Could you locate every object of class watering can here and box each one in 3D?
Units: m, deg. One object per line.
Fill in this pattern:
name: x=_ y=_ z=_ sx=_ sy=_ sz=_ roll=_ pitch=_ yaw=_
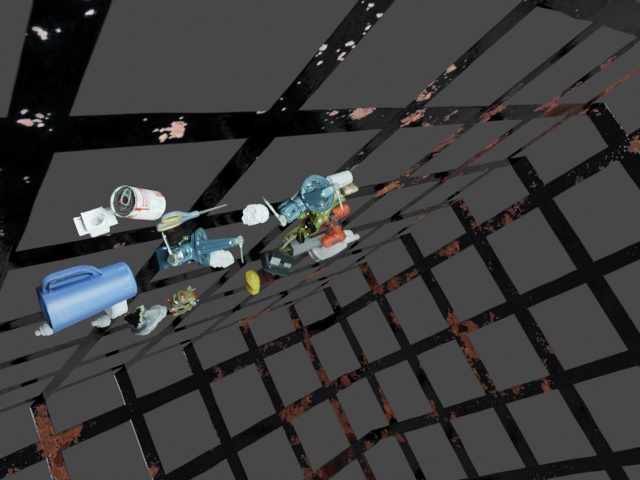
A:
watering can: x=0.069 y=0.019 z=2.482 sx=0.223 sy=0.105 sz=0.347 roll=-29 pitch=168 yaw=16

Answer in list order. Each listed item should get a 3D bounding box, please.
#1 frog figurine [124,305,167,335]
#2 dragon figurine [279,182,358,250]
frog figurine: x=-0.696 y=0.328 z=2.111 sx=0.136 sy=0.124 sz=0.158 roll=-50 pitch=150 yaw=12
dragon figurine: x=0.006 y=-0.095 z=1.894 sx=0.246 sy=0.123 sz=0.403 roll=-28 pitch=172 yaw=-38
